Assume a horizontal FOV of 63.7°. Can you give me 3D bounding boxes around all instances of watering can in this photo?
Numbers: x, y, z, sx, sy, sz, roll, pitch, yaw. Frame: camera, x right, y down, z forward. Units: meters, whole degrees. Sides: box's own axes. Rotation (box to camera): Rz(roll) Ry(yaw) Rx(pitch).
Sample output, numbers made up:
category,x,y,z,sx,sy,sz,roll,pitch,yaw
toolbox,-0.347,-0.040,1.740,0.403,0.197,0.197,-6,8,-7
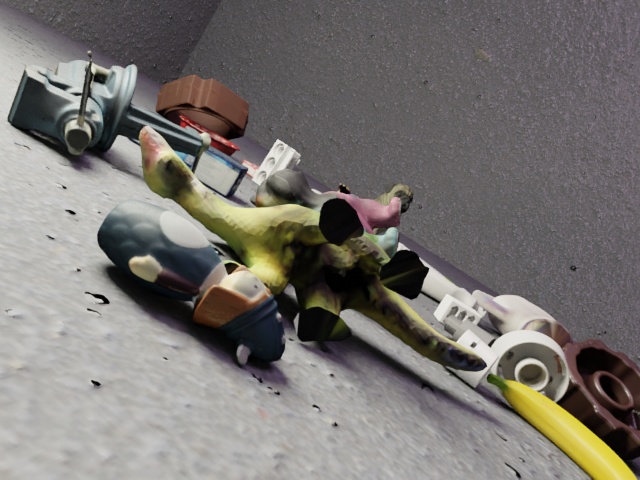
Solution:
category,x,y,z,sx,sy,sz,roll,pitch,yaw
watering can,0.512,0.217,1.217,0.345,0.103,0.227,28,9,-20

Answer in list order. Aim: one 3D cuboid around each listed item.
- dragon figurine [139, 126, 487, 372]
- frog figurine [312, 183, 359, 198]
category,x,y,z,sx,sy,sz,roll,pitch,yaw
dragon figurine,-0.018,0.020,0.552,0.405,0.122,0.245,37,-4,-29
frog figurine,0.003,-0.057,1.137,0.159,0.123,0.137,-7,-6,33
